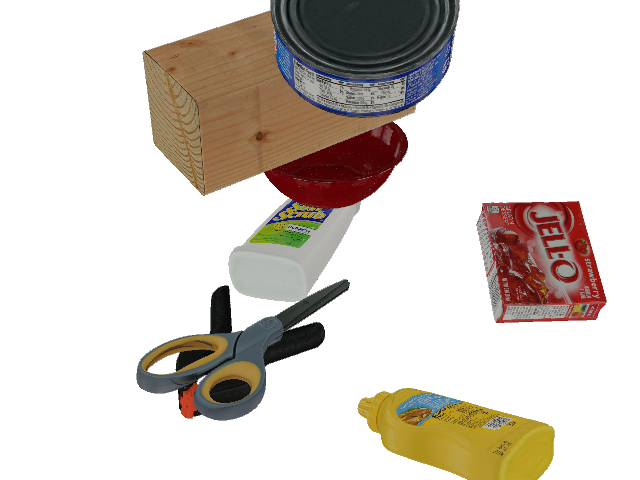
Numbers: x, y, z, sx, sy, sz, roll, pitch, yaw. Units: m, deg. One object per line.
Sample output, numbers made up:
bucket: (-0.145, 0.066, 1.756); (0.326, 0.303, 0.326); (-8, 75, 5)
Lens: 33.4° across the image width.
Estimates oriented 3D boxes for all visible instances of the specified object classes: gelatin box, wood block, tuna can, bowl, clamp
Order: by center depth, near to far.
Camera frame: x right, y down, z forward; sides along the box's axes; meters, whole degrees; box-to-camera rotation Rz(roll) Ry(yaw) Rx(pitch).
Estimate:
tuna can: (0.020, -0.099, 0.495); (0.086, 0.086, 0.034); (0, -30, 1)
gelatin box: (0.154, 0.014, 0.755); (0.073, 0.089, 0.030); (-1, -35, -5)
wood block: (-0.028, -0.127, 0.866); (0.205, 0.091, 0.090); (-24, 46, -25)
clamp: (-0.087, 0.100, 0.991); (0.120, 0.039, 0.171); (21, 33, 28)
bowl: (0.007, -0.079, 1.087); (0.162, 0.055, 0.162); (0, 34, 0)

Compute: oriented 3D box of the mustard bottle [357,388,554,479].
mustard bottle: (0.115, 0.180, 1.005); (0.192, 0.058, 0.096); (12, 19, 39)

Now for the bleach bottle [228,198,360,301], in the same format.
bleach bottle: (-0.019, -0.021, 1.333); (0.103, 0.068, 0.250); (7, 34, 19)

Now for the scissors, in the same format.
scissors: (-0.032, 0.076, 0.759); (0.201, 0.016, 0.096); (-16, 36, -33)
